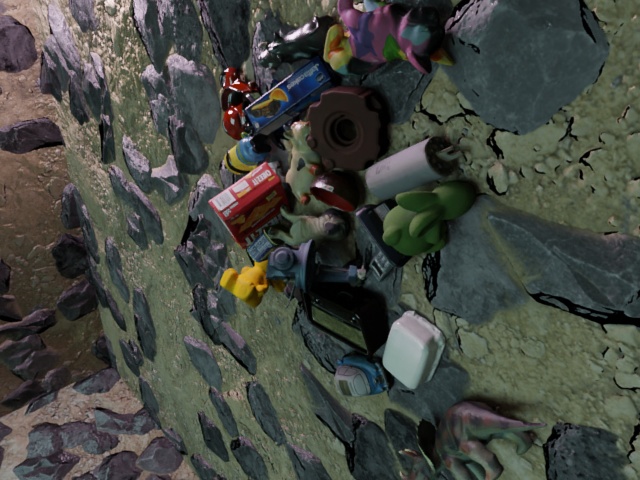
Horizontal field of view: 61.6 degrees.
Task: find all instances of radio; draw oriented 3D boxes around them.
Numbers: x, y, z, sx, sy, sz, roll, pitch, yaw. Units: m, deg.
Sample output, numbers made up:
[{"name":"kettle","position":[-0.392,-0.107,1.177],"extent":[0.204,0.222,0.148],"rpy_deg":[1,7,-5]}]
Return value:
[{"name":"radio","position":[0.054,0.177,1.311],"extent":[0.230,0.073,0.130],"rpy_deg":[20,136,44]}]

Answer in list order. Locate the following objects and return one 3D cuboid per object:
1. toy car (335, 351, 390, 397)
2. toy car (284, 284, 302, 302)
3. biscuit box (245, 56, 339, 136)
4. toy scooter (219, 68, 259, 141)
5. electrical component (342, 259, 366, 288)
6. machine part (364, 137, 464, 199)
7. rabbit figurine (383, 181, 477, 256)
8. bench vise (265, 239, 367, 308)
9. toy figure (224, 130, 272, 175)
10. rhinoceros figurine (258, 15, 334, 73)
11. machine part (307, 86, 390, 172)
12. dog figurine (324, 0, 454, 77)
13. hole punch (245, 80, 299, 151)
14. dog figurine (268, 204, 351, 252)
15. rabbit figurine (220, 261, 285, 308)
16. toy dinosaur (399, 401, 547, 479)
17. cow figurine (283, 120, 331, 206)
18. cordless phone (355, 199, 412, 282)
[{"name":"toy car","position":[0.094,0.351,1.351],"extent":[0.162,0.103,0.109],"rpy_deg":[-6,105,55]},{"name":"toy car","position":[-0.083,0.069,1.455],"extent":[0.089,0.053,0.202],"rpy_deg":[-32,84,29]},{"name":"biscuit box","position":[-0.059,-0.302,1.138],"extent":[0.203,0.059,0.063],"rpy_deg":[-31,82,21]},{"name":"toy scooter","position":[-0.199,-0.344,1.361],"extent":[0.135,0.075,0.183],"rpy_deg":[11,113,48]},{"name":"electrical component","position":[0.082,0.082,1.284],"extent":[0.063,0.021,0.094],"rpy_deg":[59,143,10]},{"name":"machine part","position":[0.166,-0.132,1.011],"extent":[0.243,0.079,0.079],"rpy_deg":[-16,96,54]},{"name":"rabbit figurine","position":[0.196,-0.056,0.978],"extent":[0.170,0.159,0.121],"rpy_deg":[-39,67,38]},{"name":"bench vise","position":[-0.012,0.071,1.236],"extent":[0.241,0.129,0.223],"rpy_deg":[5,156,9]},{"name":"toy figure","position":[-0.188,-0.225,1.388],"extent":[0.180,0.089,0.082],"rpy_deg":[159,121,-64]},{"name":"rhinoceros figurine","position":[-0.048,-0.397,1.108],"extent":[0.190,0.112,0.073],"rpy_deg":[-7,106,45]},{"name":"machine part","position":[0.055,-0.221,1.079],"extent":[0.180,0.056,0.179],"rpy_deg":[13,120,24]},{"name":"dog figurine","position":[0.122,-0.334,0.935],"extent":[0.219,0.108,0.191],"rpy_deg":[45,138,23]},{"name":"hole punch","position":[-0.105,-0.300,1.272],"extent":[0.142,0.092,0.115],"rpy_deg":[48,167,20]},{"name":"dog figurine","position":[-0.005,-0.002,1.299],"extent":[0.191,0.121,0.172],"rpy_deg":[8,158,27]},{"name":"rabbit figurine","position":[-0.167,0.103,1.518],"extent":[0.122,0.173,0.162],"rpy_deg":[19,168,46]},{"name":"toy dinosaur","position":[0.303,0.409,1.116],"extent":[0.192,0.131,0.404],"rpy_deg":[44,133,26]},{"name":"cow figurine","position":[-0.032,-0.188,1.231],"extent":[0.127,0.085,0.194],"rpy_deg":[43,140,23]},{"name":"cordless phone","position":[0.125,0.009,1.152],"extent":[0.146,0.089,0.184],"rpy_deg":[55,159,14]}]
